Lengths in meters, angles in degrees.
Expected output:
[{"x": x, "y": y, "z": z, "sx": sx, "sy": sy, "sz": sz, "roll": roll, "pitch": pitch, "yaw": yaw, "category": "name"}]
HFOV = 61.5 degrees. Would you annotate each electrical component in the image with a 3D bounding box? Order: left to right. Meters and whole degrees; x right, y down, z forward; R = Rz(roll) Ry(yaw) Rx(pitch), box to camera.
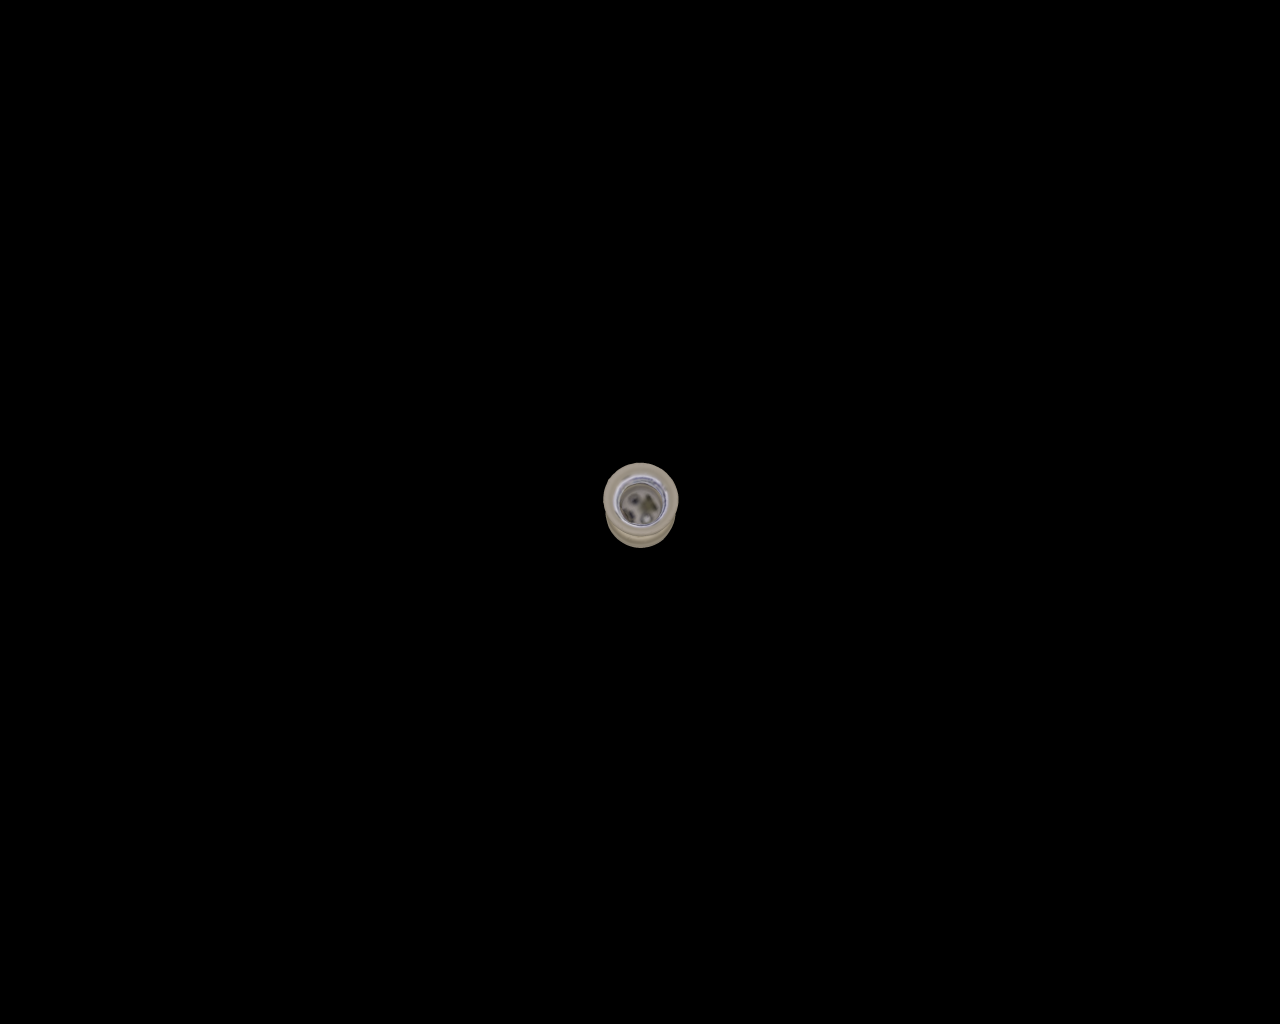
[{"x": 0.001, "y": -0.003, "z": 0.650, "sx": 0.045, "sy": 0.045, "sz": 0.055, "roll": 0, "pitch": -12, "yaw": 0, "category": "electrical component"}]
